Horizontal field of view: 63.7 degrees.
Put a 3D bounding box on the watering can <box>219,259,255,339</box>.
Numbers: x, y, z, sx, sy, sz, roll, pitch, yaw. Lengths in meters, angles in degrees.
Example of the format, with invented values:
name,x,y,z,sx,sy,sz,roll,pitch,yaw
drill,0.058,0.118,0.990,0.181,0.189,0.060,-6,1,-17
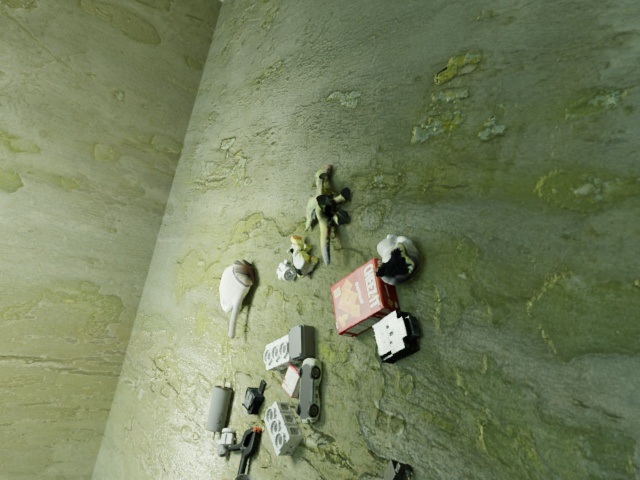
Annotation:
name,x,y,z,sx,sy,sz,roll,pitch,yaw
watering can,-0.355,0.228,2.188,0.221,0.103,0.355,-54,37,26

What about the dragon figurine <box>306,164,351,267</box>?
name,x,y,z,sx,sy,sz,roll,pitch,yaw
dragon figurine,0.006,-0.093,1.850,0.240,0.122,0.416,147,134,-67

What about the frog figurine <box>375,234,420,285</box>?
name,x,y,z,sx,sy,sz,roll,pitch,yaw
frog figurine,0.219,0.052,1.471,0.161,0.123,0.136,-60,-14,-76
